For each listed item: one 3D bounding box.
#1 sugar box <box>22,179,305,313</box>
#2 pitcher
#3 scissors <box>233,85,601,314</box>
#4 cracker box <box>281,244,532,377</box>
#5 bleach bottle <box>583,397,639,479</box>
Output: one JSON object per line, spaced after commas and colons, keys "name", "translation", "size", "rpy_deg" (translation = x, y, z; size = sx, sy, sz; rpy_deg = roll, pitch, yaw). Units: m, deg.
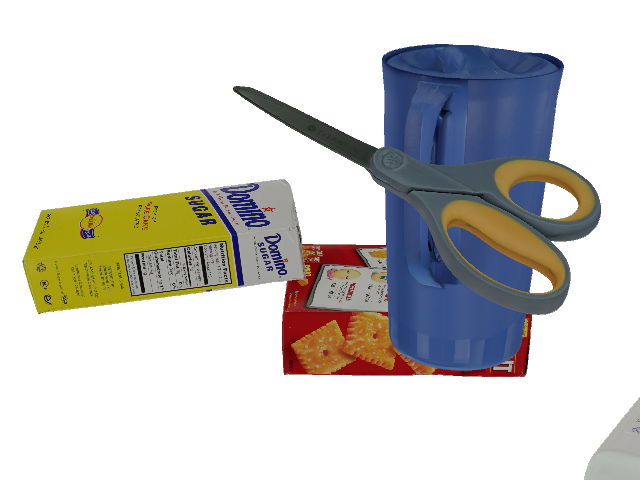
{"name": "sugar box", "translation": [-0.102, 0.001, 0.715], "size": [0.176, 0.048, 0.093], "rpy_deg": [-10, 24, -2]}
{"name": "pitcher", "translation": [0.105, -0.023, 0.819], "size": [0.149, 0.243, 0.145], "rpy_deg": [-7, 22, -19]}
{"name": "scissors", "translation": [0.055, -0.041, 0.535], "size": [0.096, 0.016, 0.202], "rpy_deg": [-33, 60, -25]}
{"name": "cracker box", "translation": [0.074, 0.063, 0.989], "size": [0.213, 0.072, 0.164], "rpy_deg": [1, 21, 1]}
{"name": "bleach bottle", "translation": [0.248, 0.104, 0.628], "size": [0.103, 0.068, 0.250], "rpy_deg": [19, 29, 32]}
